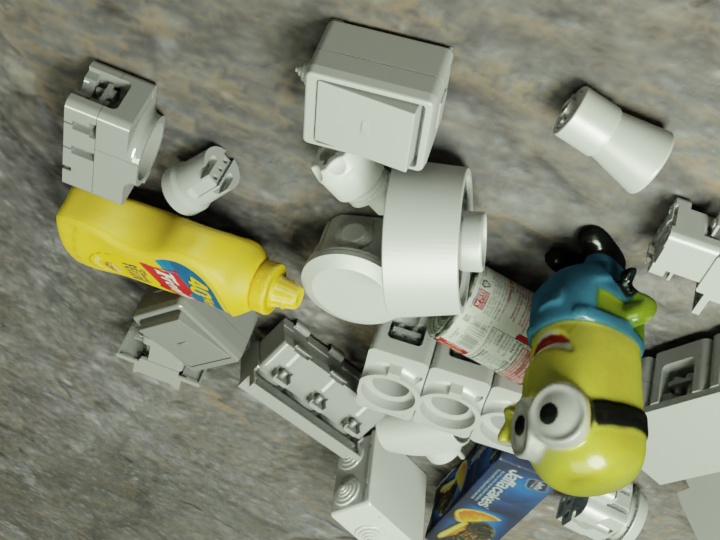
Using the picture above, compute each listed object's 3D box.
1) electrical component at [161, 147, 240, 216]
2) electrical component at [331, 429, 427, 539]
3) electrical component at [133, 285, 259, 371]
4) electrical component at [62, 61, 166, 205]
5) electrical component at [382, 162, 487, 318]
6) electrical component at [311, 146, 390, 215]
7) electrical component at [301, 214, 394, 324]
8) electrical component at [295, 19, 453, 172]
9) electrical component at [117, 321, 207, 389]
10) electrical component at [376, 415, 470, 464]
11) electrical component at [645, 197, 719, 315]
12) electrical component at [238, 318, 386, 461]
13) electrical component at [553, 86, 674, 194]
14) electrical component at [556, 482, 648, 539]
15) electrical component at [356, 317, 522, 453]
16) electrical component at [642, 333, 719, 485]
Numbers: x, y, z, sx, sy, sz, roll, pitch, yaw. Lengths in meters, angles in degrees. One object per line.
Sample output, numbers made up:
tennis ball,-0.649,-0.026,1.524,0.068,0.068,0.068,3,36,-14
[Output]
electrical component,-0.117,-0.066,0.792,0.046,0.040,0.040,-24,125,36
electrical component,0.018,0.216,1.032,0.048,0.099,0.099,-25,125,27
electrical component,-0.137,0.046,0.920,0.062,0.061,0.096,-15,130,37
electrical component,-0.176,-0.095,0.772,0.056,0.050,0.089,22,143,-1
electrical component,0.053,-0.020,0.722,0.060,0.108,0.108,3,140,11
electrical component,0.000,-0.063,0.740,0.043,0.043,0.062,-18,130,39
electrical component,0.000,0.000,0.812,0.080,0.051,0.080,12,142,10
electrical component,0.003,-0.108,0.670,0.096,0.061,0.061,15,142,6
electrical component,-0.175,0.069,0.982,0.081,0.042,0.063,20,139,-2
electrical component,0.067,0.148,0.970,0.077,0.044,0.079,-12,132,34
electrical component,0.225,-0.013,0.704,0.064,0.042,0.081,19,142,4
electrical component,-0.039,0.101,0.937,0.121,0.078,0.063,38,110,-22
electrical component,0.151,-0.082,0.654,0.065,0.044,0.044,32,141,-8
electrical component,0.223,0.215,0.973,0.057,0.058,0.078,27,142,-4
electrical component,0.079,0.092,0.881,0.150,0.061,0.089,17,142,4
electrical component,0.265,0.099,0.807,0.089,0.061,0.150,39,138,-23
